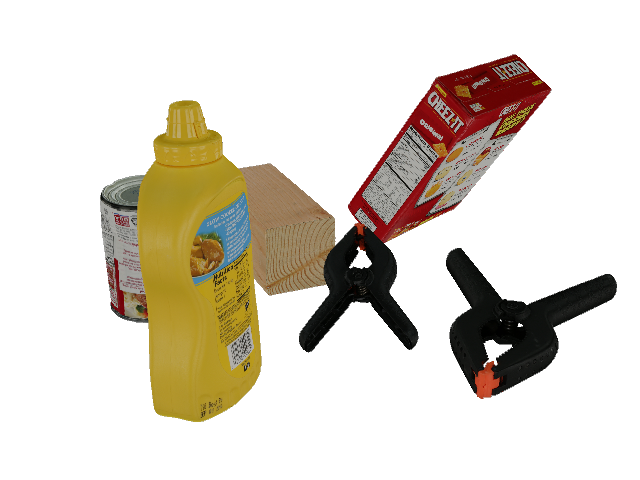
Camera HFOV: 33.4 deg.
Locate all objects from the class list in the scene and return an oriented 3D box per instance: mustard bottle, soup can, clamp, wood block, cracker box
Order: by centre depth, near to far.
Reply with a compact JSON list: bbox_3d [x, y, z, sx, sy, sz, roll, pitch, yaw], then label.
[{"bbox_3d":[-0.076,0.009,0.662,0.058,0.192,0.096,7,23,23],"label":"mustard bottle"},{"bbox_3d":[-0.140,0.006,0.862,0.068,0.102,0.068,-1,25,0],"label":"soup can"},{"bbox_3d":[0.164,0.070,0.972,0.165,0.036,0.209,13,33,25],"label":"clamp"},{"bbox_3d":[0.051,0.052,1.127,0.120,0.171,0.039,8,-40,8],"label":"clamp"},{"bbox_3d":[0.144,-0.105,1.226,0.163,0.072,0.214,-24,-24,-45],"label":"cracker box"},{"bbox_3d":[-0.064,-0.019,1.353,0.090,0.090,0.206,-10,26,-22],"label":"wood block"}]
